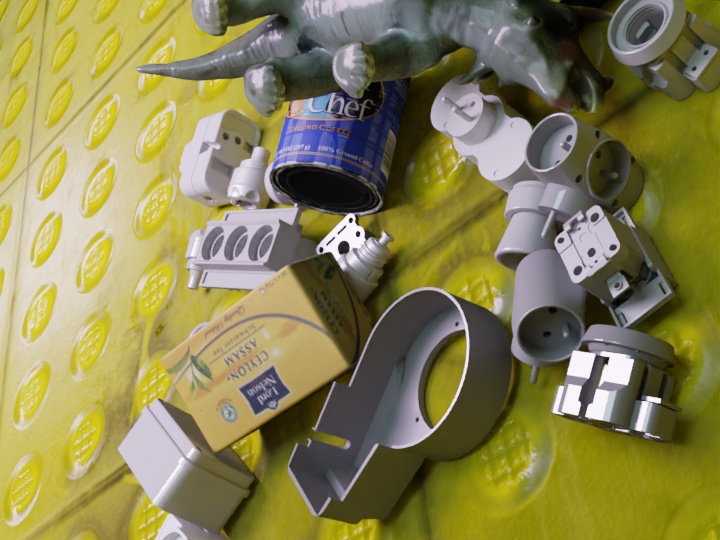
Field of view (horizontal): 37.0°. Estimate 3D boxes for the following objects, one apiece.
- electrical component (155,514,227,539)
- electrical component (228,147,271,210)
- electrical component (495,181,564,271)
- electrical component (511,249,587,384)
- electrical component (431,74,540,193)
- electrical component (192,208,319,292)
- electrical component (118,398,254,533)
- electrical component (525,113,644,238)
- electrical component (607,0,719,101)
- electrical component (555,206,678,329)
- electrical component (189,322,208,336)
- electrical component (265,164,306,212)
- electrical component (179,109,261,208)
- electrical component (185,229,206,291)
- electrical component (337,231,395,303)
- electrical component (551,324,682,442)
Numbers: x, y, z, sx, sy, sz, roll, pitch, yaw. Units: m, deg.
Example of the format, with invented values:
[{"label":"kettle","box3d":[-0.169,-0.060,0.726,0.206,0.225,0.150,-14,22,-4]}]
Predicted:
[{"label":"electrical component","box3d":[-0.137,0.247,0.897,0.089,0.056,0.050,26,88,54]},{"label":"electrical component","box3d":[-0.107,-0.094,1.089,0.043,0.043,0.062,-7,61,48]},{"label":"electrical component","box3d":[0.123,-0.030,0.767,0.045,0.045,0.055,-7,62,49]},{"label":"electrical component","box3d":[0.123,0.038,0.718,0.077,0.043,0.079,-76,-6,-61]},{"label":"electrical component","box3d":[0.092,-0.112,0.832,0.052,0.074,0.138,-52,37,14]},{"label":"electrical component","box3d":[-0.094,-0.014,1.005,0.121,0.063,0.078,2,69,51]},{"label":"electrical component","box3d":[-0.153,0.169,0.943,0.057,0.078,0.113,-55,36,-1]},{"label":"electrical component","box3d":[0.146,-0.054,0.728,0.044,0.077,0.079,18,83,53]},{"label":"electrical component","box3d":[0.207,-0.156,0.736,0.058,0.057,0.078,-55,37,10]},{"label":"electrical component","box3d":[0.162,-0.006,0.689,0.042,0.064,0.081,-42,40,24]},{"label":"electrical component","box3d":[-0.133,0.079,1.006,0.055,0.047,0.055,-29,48,37]},{"label":"electrical component","box3d":[-0.057,-0.086,1.022,0.055,0.048,0.066,-5,64,41]},{"label":"electrical component","box3d":[-0.152,-0.118,1.149,0.059,0.054,0.095,-8,62,48]},{"label":"electrical component","box3d":[-0.165,-0.009,1.113,0.035,0.035,0.061,-2,69,50]},{"label":"electrical component","box3d":[0.000,0.000,0.901,0.078,0.040,0.040,-50,38,16]},{"label":"electrical component","box3d":[0.158,0.068,0.652,0.078,0.058,0.057,5,75,52]}]
